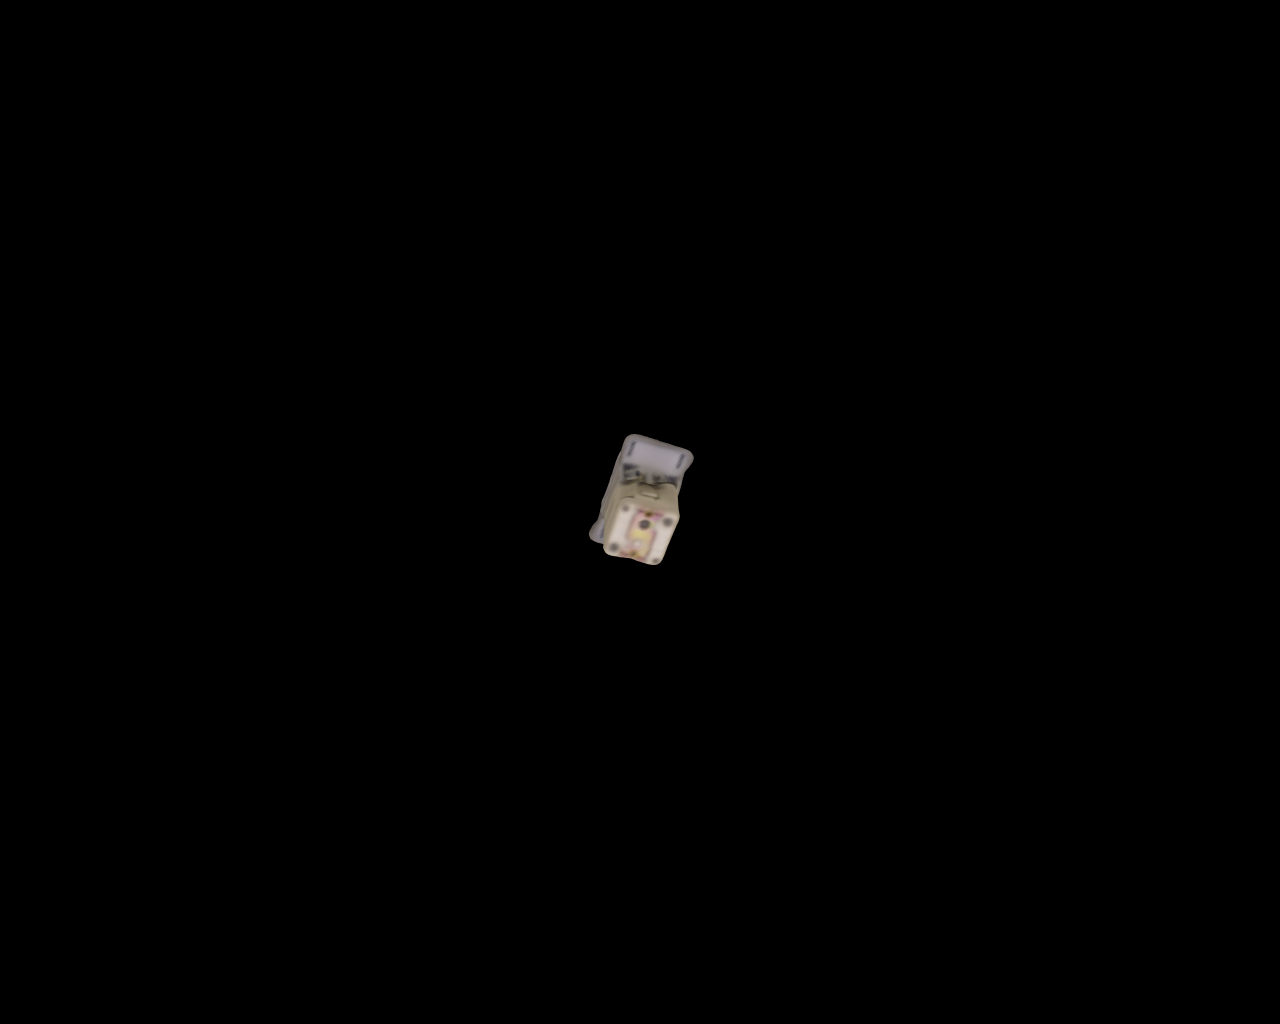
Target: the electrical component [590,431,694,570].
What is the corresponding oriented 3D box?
[{"bbox_3d":[0.001,-0.003,0.650,0.042,0.080,0.064,15,32,-9],"label":"electrical component"}]
